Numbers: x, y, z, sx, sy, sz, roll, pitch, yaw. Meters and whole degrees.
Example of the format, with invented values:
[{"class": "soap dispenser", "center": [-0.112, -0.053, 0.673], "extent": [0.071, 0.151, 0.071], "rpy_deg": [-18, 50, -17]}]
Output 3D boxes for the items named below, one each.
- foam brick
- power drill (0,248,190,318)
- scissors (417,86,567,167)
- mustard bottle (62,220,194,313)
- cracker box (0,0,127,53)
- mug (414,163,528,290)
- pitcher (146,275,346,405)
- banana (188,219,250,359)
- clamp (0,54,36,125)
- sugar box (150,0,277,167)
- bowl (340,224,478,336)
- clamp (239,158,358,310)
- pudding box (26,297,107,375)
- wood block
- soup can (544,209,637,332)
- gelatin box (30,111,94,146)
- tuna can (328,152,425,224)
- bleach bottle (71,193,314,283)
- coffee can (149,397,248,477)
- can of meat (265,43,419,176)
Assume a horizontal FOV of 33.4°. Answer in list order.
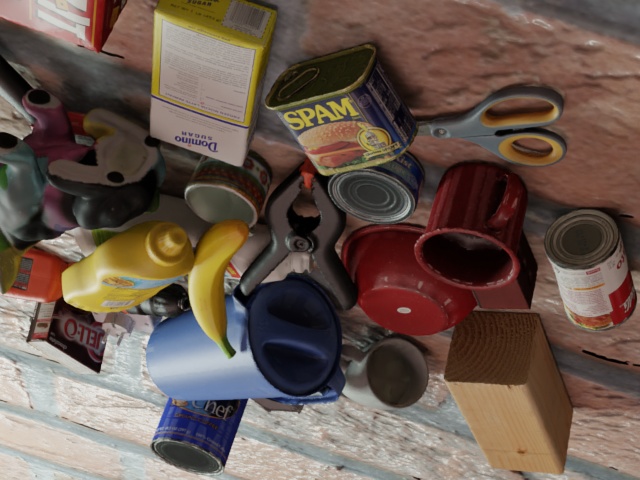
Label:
[{"class": "foam brick", "center": [0.171, 0.024, 1.016], "extent": [0.051, 0.053, 0.078], "rpy_deg": [-1, 144, 28]}, {"class": "power drill", "center": [-0.263, 0.051, 1.206], "extent": [0.185, 0.057, 0.187], "rpy_deg": [7, 174, 29]}, {"class": "scissors", "center": [0.121, -0.085, 0.909], "extent": [0.202, 0.016, 0.096], "rpy_deg": [-11, 136, 39]}, {"class": "mustard bottle", "center": [-0.177, 0.023, 1.041], "extent": [0.096, 0.058, 0.192], "rpy_deg": [2, 163, -32]}, {"class": "cracker box", "center": [-0.251, -0.246, 0.804], "extent": [0.213, 0.072, 0.164], "rpy_deg": [20, 148, -3]}, {"class": "mug", "center": [0.142, -0.019, 0.937], "extent": [0.093, 0.081, 0.117], "rpy_deg": [23, 148, -7]}, {"class": "pitcher", "center": [-0.091, 0.132, 1.244], "extent": [0.144, 0.149, 0.243], "rpy_deg": [-6, 173, -41]}, {"class": "banana", "center": [-0.102, 0.037, 1.074], "extent": [0.070, 0.037, 0.198], "rpy_deg": [29, 140, 19]}, {"class": "clamp", "center": [-0.330, -0.185, 0.969], "extent": [0.164, 0.036, 0.210], "rpy_deg": [17, 147, 2]}, {"class": "sugar box", "center": [-0.095, -0.139, 0.913], "extent": [0.093, 0.048, 0.176], "rpy_deg": [19, 152, 0]}, {"class": "bowl", "center": [0.092, 0.052, 1.097], "extent": [0.162, 0.055, 0.162], "rpy_deg": [13, 147, 8]}, {"class": "clamp", "center": [-0.007, 0.001, 1.043], "extent": [0.120, 0.039, 0.172], "rpy_deg": [11, 130, -7]}, {"class": "pudding box", "center": [-0.312, 0.109, 1.340], "extent": [0.039, 0.090, 0.113], "rpy_deg": [-9, 149, 27]}, {"class": "wood block", "center": [0.213, 0.173, 1.185], "extent": [0.091, 0.090, 0.206], "rpy_deg": [0, 143, 26]}, {"class": "soup can", "center": [0.246, 0.028, 0.969], "extent": [0.069, 0.068, 0.102], "rpy_deg": [0, 143, 27]}, {"class": "gelatin box", "center": [-0.241, -0.091, 1.074], "extent": [0.073, 0.030, 0.089], "rpy_deg": [10, 144, 14]}, {"class": "tuna can", "center": [0.051, -0.052, 0.979], "extent": [0.086, 0.033, 0.086], "rpy_deg": [13, 148, 8]}, {"class": "bleach bottle", "center": [-0.130, -0.003, 1.123], "extent": [0.251, 0.068, 0.102], "rpy_deg": [9, 148, 11]}, {"class": "coffee can", "center": [-0.152, 0.224, 1.403], "extent": [0.103, 0.140, 0.103], "rpy_deg": [13, 148, 8]}, {"class": "can of meat", "center": [0.020, -0.105, 0.883], "extent": [0.102, 0.057, 0.084], "rpy_deg": [-9, 132, 37]}]
